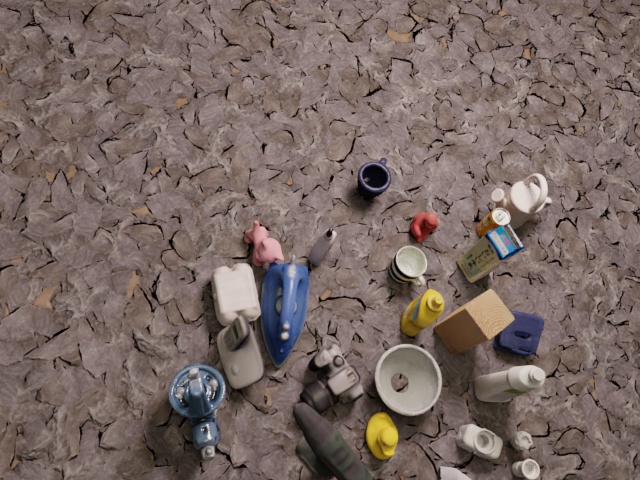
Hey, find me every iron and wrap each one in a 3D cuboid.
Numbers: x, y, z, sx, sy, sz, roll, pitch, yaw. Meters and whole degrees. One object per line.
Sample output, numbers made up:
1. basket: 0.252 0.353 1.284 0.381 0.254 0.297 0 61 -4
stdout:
1. iron: -0.080 0.165 1.361 0.119 0.141 0.258 7 68 -8

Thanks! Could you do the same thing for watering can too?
1. watering can: 0.553 -0.109 1.564 0.173 0.194 0.101 -19 73 -17

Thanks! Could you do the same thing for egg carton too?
1. egg carton: -0.206 0.132 1.389 0.107 0.069 0.150 -10 71 -14

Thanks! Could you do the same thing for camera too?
1. camera: 0.016 0.334 1.337 0.137 0.100 0.143 -30 77 -20

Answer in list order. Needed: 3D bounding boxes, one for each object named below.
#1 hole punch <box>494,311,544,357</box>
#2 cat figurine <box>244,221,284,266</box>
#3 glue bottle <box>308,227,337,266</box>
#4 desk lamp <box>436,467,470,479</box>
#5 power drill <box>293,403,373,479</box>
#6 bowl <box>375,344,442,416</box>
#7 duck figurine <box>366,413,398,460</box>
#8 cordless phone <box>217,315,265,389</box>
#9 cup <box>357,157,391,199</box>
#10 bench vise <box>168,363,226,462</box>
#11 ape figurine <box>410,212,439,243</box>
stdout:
1. hole punch: 0.514 0.243 1.475 0.109 0.091 0.101 14 67 -5
2. cat figurine: -0.138 0.011 1.423 0.067 0.117 0.127 -20 74 -17
3. glue bottle: 0.013 0.005 1.425 0.037 0.173 0.078 35 67 4
4. desk lamp: 0.324 0.566 1.245 0.203 0.213 0.118 10 67 -7
5. power drill: 0.011 0.451 1.231 0.076 0.208 0.229 -41 81 -22
6. bowl: 0.204 0.341 1.385 0.167 0.074 0.167 4 68 -10
7. duck figurine: 0.151 0.452 1.325 0.077 0.086 0.104 0 69 -11
8. cordless phone: -0.174 0.249 1.287 0.094 0.185 0.147 -18 73 -17
9. cup: 0.143 -0.163 1.559 0.091 0.095 0.118 27 66 1
10. bench vise: -0.243 0.350 1.215 0.122 0.219 0.207 -28 76 -19
11. ape figurine: 0.287 -0.044 1.542 0.078 0.092 0.076 -6 70 -13
